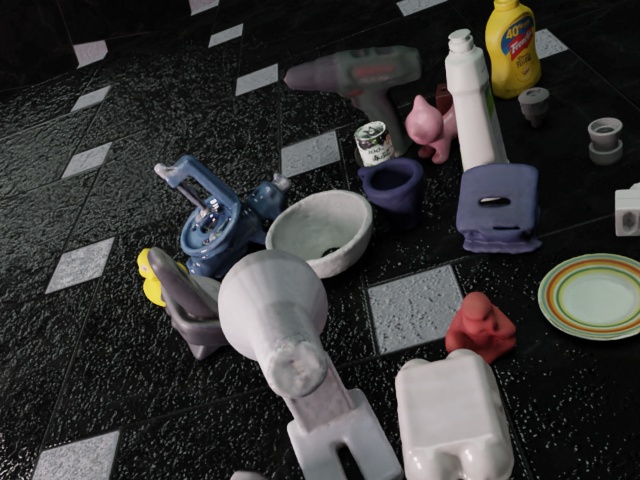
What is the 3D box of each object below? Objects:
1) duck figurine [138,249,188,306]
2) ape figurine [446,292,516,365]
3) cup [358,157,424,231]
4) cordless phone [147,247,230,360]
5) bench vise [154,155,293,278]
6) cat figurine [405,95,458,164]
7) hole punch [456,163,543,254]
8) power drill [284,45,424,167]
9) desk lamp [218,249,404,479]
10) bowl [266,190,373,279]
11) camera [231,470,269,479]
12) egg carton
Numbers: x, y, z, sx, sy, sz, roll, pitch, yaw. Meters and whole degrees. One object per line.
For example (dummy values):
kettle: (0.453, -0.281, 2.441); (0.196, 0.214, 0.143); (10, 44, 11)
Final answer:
duck figurine: (-0.267, 0.049, 0.944); (0.077, 0.086, 0.104); (-30, 38, -8)
ape figurine: (0.178, 0.096, 0.642); (0.077, 0.092, 0.076); (-3, 42, 25)
cup: (0.110, -0.066, 0.872); (0.092, 0.095, 0.117); (-43, 41, -23)
cordless phone: (-0.187, 0.062, 0.802); (0.094, 0.185, 0.147); (-35, 38, -13)
bench vise: (-0.154, -0.063, 0.907); (0.121, 0.220, 0.208); (20, 55, 43)
cat figurine: (0.195, -0.196, 0.964); (0.128, 0.118, 0.067); (-35, 38, -14)
hole punch: (0.243, -0.043, 0.775); (0.108, 0.091, 0.101); (0, 43, 28)
power drill: (0.077, -0.238, 1.003); (0.229, 0.209, 0.075); (-18, 38, 8)
desk lamp: (-0.015, 0.136, 0.597); (0.118, 0.214, 0.202); (-28, 37, -5)
bowl: (0.008, 0.003, 0.860); (0.167, 0.075, 0.167); (-15, 38, 12)
camera: (-0.045, 0.289, 0.522); (0.136, 0.101, 0.143); (-4, 42, 25)
egg carton: (0.133, 0.182, 0.581); (0.107, 0.070, 0.150); (-15, 38, 12)
